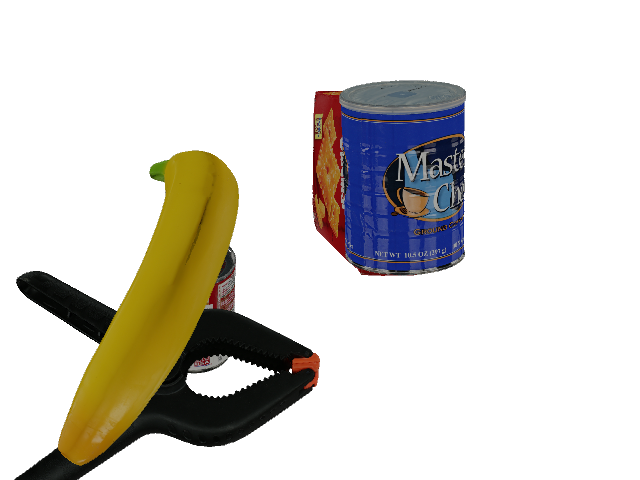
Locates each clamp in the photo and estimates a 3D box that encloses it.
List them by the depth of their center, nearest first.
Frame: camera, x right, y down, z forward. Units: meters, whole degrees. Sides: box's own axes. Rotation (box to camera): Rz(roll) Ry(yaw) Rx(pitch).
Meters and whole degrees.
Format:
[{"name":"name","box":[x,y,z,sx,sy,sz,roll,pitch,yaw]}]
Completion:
[{"name":"clamp","box":[-0.108,0.082,0.701,0.210,0.164,0.036,-8,-30,-8]}]

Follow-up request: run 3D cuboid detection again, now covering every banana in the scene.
[{"name":"banana","box":[-0.073,0.016,0.511,0.037,0.197,0.070,33,-50,-20]}]

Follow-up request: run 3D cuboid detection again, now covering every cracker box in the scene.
[{"name":"cracker box","box":[0.045,-0.067,1.112,0.072,0.164,0.214,-2,13,-12]}]

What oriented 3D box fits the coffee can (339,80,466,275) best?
[{"name":"coffee can","box":[0.069,-0.054,0.887,0.103,0.140,0.103,-2,19,1]}]

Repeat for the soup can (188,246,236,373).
[{"name":"soup can","box":[-0.108,0.056,0.922,0.068,0.102,0.068,3,36,-3]}]
